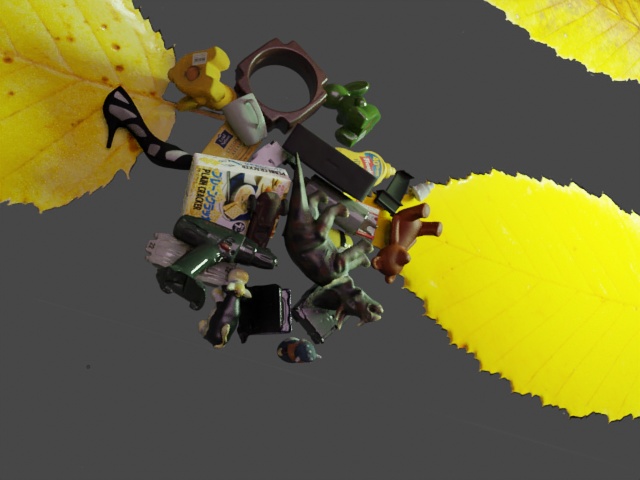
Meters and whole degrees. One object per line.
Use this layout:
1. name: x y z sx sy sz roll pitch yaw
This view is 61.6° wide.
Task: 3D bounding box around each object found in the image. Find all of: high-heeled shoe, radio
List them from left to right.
1. high-heeled shoe: -0.365 -0.246 1.198 0.249 0.086 0.145 15 84 -5
2. radio: 0.022 -0.185 1.296 0.229 0.131 0.073 35 95 -7

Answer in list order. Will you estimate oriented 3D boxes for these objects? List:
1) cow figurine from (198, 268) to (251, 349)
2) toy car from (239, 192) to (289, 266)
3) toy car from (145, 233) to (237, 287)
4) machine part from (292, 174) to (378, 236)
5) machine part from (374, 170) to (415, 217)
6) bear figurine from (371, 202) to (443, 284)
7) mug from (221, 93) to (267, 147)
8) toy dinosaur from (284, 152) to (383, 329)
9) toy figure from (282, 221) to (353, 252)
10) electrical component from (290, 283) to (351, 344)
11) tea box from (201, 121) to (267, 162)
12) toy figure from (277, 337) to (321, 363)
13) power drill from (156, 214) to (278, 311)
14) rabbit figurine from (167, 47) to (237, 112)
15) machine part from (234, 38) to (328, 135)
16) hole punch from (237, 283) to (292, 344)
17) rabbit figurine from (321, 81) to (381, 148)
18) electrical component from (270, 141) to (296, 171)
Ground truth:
1. cow figurine: -0.198 0.144 1.151 0.068 0.098 0.167 22 93 -24
2. toy car: -0.136 -0.017 1.210 0.089 0.202 0.053 7 31 -27
3. toy car: -0.284 0.046 1.187 0.201 0.056 0.073 22 69 -19
4. machine part: 0.034 -0.087 1.340 0.243 0.079 0.079 33 65 -1
5. machine part: 0.204 -0.135 1.470 0.084 0.039 0.139 37 66 -6
6. bear figurine: 0.220 0.012 1.390 0.120 0.132 0.196 48 53 -34
7. mug: -0.160 -0.273 1.227 0.081 0.110 0.107 -37 108 -34
8. toy dinosaur: -0.005 0.016 1.216 0.192 0.131 0.404 -37 90 -19
9. toy figure: -0.001 -0.006 1.318 0.180 0.082 0.089 28 68 -13
10. electrical component: 0.007 0.165 1.291 0.134 0.058 0.115 -44 99 -27
11. tea box: -0.216 -0.212 1.279 0.098 0.068 0.169 36 66 -14
12. toy figure: -0.051 0.245 1.187 0.064 0.154 0.057 -31 93 -27
13. power drill: -0.219 0.046 1.107 0.232 0.086 0.207 29 46 1
14. rabbit figurine: -0.265 -0.347 1.255 0.162 0.173 0.122 -12 77 18
15. machine part: -0.099 -0.382 1.348 0.201 0.087 0.201 -42 90 -19
16. hole punch: -0.123 0.160 1.220 0.116 0.092 0.142 -6 79 19
17. rabbit figurine: 0.075 -0.362 1.429 0.170 0.121 0.159 42 60 7
18. electrical component: -0.081 -0.225 1.370 0.094 0.021 0.063 45 63 -7
